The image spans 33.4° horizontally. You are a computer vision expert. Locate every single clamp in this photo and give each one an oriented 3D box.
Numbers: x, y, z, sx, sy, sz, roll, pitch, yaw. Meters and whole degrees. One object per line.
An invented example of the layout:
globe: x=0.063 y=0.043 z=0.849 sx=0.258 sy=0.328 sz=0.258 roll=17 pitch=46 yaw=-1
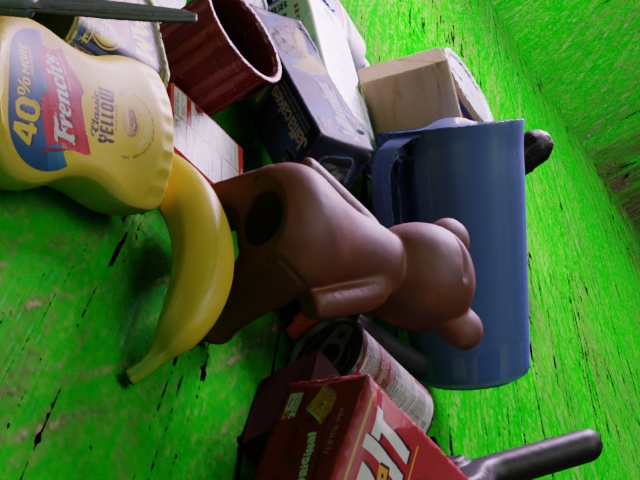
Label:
clamp: x=0.094 y=0.182 z=0.810 sx=0.209 sy=0.165 sz=0.036 roll=-12 pitch=89 yaw=-45
clamp: x=0.020 y=0.059 z=0.882 sx=0.120 sy=0.039 sz=0.171 roll=52 pitch=16 yaw=28

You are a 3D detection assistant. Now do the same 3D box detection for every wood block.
wood block: x=0.109 y=-0.081 z=1.092 sx=0.091 sy=0.090 sz=0.206 roll=-88 pitch=163 yaw=-72

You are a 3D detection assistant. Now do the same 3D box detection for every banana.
banana: x=-0.089 y=0.000 z=0.664 sx=0.198 sy=0.069 sz=0.037 roll=-99 pitch=-179 yaw=-45

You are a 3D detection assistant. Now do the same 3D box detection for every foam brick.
foam brick: x=-0.011 y=0.121 z=0.708 sx=0.053 sy=0.051 sz=0.078 roll=53 pitch=22 yaw=-19

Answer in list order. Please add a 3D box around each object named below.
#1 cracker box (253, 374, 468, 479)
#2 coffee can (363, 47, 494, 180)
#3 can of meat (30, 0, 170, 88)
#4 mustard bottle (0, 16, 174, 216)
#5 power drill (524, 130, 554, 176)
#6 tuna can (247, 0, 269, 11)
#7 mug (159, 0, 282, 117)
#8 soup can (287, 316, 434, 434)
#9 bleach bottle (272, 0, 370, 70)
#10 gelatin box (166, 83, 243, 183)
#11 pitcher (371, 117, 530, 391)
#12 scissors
cracker box: x=0.043 y=0.206 z=0.626 sx=0.213 sy=0.072 sz=0.164 roll=48 pitch=45 yaw=-30
coffee can: x=0.107 y=-0.133 z=1.185 sx=0.102 sy=0.140 sz=0.103 roll=47 pitch=24 yaw=-30
can of meat: x=-0.155 y=-0.141 z=0.720 sx=0.083 sy=0.058 sz=0.102 roll=30 pitch=35 yaw=-48
mustard bottle: x=-0.162 y=-0.074 z=0.600 sx=0.191 sy=0.058 sz=0.096 roll=14 pitch=73 yaw=-57
power drill: x=0.180 y=-0.089 z=1.262 sx=0.057 sy=0.184 sz=0.187 roll=55 pitch=12 yaw=-15
tuna can: x=-0.087 y=-0.240 z=1.034 sx=0.086 sy=0.034 sz=0.086 roll=48 pitch=24 yaw=-30
mug: x=-0.084 y=-0.140 z=0.843 sx=0.117 sy=0.082 sz=0.093 roll=21 pitch=43 yaw=-58
soup can: x=0.032 y=0.112 z=0.797 sx=0.102 sy=0.069 sz=0.068 roll=45 pitch=26 yaw=-35
bleach bottle: x=-0.019 y=-0.279 z=1.204 sx=0.250 sy=0.068 sz=0.102 roll=49 pitch=23 yaw=-32
gelatin box: x=-0.094 y=-0.063 z=0.793 sx=0.089 sy=0.030 sz=0.073 roll=43 pitch=28 yaw=-38
pitcher: x=0.122 y=0.011 z=0.972 sx=0.145 sy=0.149 sz=0.243 roll=-117 pitch=-159 yaw=-84
scissors: x=-0.176 y=-0.138 z=0.574 sx=0.201 sy=0.016 sz=0.096 roll=-9 pitch=45 yaw=-28
